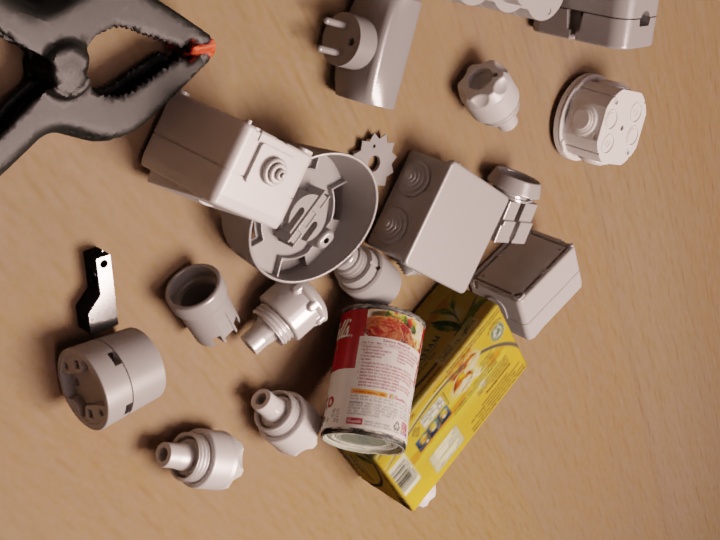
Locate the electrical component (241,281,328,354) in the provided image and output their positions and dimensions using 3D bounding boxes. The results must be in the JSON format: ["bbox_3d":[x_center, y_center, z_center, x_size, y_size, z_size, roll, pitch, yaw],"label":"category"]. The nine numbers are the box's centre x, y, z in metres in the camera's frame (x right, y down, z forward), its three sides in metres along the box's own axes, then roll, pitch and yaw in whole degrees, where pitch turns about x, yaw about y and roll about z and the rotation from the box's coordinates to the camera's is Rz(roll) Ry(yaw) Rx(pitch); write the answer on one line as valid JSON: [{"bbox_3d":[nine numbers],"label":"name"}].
[{"bbox_3d":[-0.058,0.035,0.779,0.062,0.048,0.048,-42,134,-14],"label":"electrical component"}]

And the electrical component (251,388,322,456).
[{"bbox_3d":[-0.059,0.111,0.815,0.043,0.043,0.062,-54,137,-12],"label":"electrical component"}]

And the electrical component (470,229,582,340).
[{"bbox_3d":[0.155,0.009,0.972,0.096,0.062,0.061,-43,134,-23],"label":"electrical component"}]

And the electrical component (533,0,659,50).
[{"bbox_3d":[0.192,-0.218,0.872,0.054,0.095,0.059,-17,121,-40],"label":"electrical component"}]

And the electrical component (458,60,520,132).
[{"bbox_3d":[0.108,-0.136,0.867,0.043,0.043,0.062,-56,140,-10],"label":"electrical component"}]

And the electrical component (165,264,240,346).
[{"bbox_3d":[-0.105,0.025,0.729,0.040,0.040,0.046,-45,142,-21],"label":"electrical component"}]

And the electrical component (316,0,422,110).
[{"bbox_3d":[0.001,-0.156,0.745,0.079,0.043,0.077,2,108,-47],"label":"electrical component"}]

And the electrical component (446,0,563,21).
[{"bbox_3d":[0.115,-0.219,0.808,0.138,0.074,0.052,-3,111,-45],"label":"electrical component"}]

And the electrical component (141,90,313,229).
[{"bbox_3d":[-0.081,-0.063,0.666,0.062,0.096,0.061,22,94,-49],"label":"electrical component"}]

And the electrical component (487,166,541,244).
[{"bbox_3d":[0.126,-0.056,0.923,0.066,0.048,0.055,2,115,-46],"label":"electrical component"}]

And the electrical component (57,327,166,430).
[{"bbox_3d":[-0.157,0.067,0.685,0.047,0.055,0.055,-25,125,-41],"label":"electrical component"}]

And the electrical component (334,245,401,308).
[{"bbox_3d":[0.000,0.000,0.823,0.040,0.040,0.078,-57,139,-8],"label":"electrical component"}]

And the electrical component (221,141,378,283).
[{"bbox_3d":[-0.043,-0.040,0.740,0.099,0.064,0.099,-22,124,-38],"label":"electrical component"}]

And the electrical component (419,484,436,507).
[{"bbox_3d":[0.047,0.184,0.968,0.035,0.035,0.061,-38,130,-27],"label":"electrical component"}]

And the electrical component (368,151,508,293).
[{"bbox_3d":[0.062,-0.039,0.861,0.100,0.048,0.099,25,90,-49],"label":"electrical component"}]

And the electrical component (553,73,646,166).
[{"bbox_3d":[0.216,-0.134,0.973,0.080,0.051,0.080,-22,124,-38],"label":"electrical component"}]

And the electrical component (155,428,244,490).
[{"bbox_3d":[-0.117,0.134,0.767,0.062,0.043,0.043,18,96,-47],"label":"electrical component"}]
